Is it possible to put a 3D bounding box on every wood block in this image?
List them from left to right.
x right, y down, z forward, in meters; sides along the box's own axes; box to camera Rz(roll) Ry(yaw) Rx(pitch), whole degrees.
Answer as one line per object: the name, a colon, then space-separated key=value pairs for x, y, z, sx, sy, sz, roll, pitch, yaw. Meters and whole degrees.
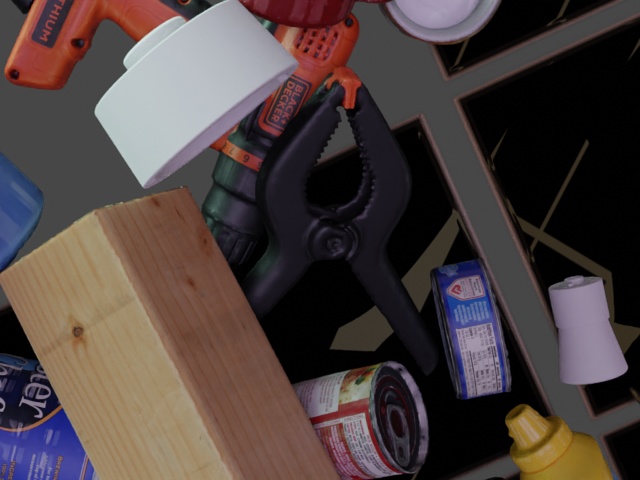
wood block: x=-0.083 y=0.085 z=0.610 sx=0.091 sy=0.090 sz=0.206 roll=-30 pitch=86 yaw=29

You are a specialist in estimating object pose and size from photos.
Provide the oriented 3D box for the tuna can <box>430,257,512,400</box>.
tuna can: x=0.093 y=0.056 z=0.667 sx=0.034 sy=0.086 sz=0.086 roll=-12 pitch=100 yaw=3

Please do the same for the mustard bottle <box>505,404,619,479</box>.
mustard bottle: x=0.182 y=0.182 z=0.684 sx=0.058 sy=0.096 sz=0.191 roll=-38 pitch=98 yaw=5

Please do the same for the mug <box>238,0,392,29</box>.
mug: x=0.001 y=-0.168 z=0.593 sx=0.117 sy=0.093 sz=0.082 roll=16 pitch=127 yaw=-5

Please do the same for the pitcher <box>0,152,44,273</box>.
pitcher: x=-0.288 y=-0.060 z=0.616 sx=0.145 sy=0.149 sz=0.242 roll=-44 pitch=111 yaw=8

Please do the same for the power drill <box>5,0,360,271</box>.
power drill: x=-0.091 y=-0.091 z=0.657 sx=0.187 sy=0.057 sz=0.184 roll=25 pitch=98 yaw=-7

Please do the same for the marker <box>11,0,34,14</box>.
marker: x=-0.216 y=-0.185 z=0.657 sx=0.020 sy=0.020 sz=0.121 roll=-44 pitch=98 yaw=6

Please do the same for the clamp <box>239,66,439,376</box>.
clamp: x=-0.004 y=0.001 z=0.648 sx=0.164 sy=0.036 sz=0.210 roll=-6 pitch=117 yaw=-10

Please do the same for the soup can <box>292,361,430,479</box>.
soup can: x=0.007 y=0.119 z=0.662 sx=0.102 sy=0.068 sz=0.068 roll=-18 pitch=100 yaw=29

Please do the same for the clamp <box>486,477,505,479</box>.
clamp: x=0.025 y=0.177 z=0.712 sx=0.171 sy=0.039 sz=0.120 roll=-43 pitch=80 yaw=8

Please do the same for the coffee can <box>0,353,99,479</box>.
coffee can: x=-0.195 y=0.123 z=0.667 sx=0.140 sy=0.103 sz=0.103 roll=13 pitch=99 yaw=-3
